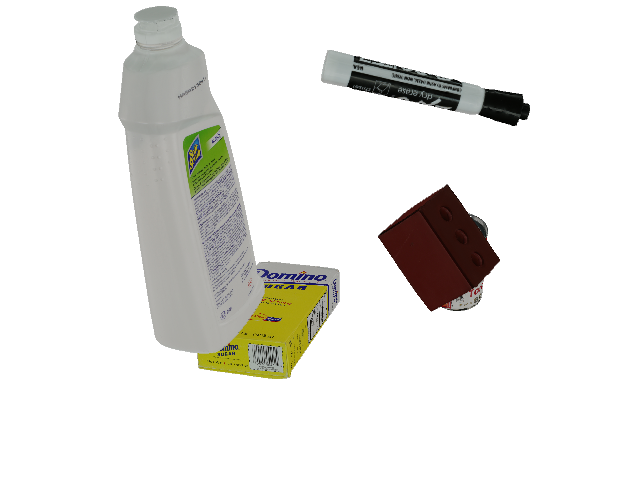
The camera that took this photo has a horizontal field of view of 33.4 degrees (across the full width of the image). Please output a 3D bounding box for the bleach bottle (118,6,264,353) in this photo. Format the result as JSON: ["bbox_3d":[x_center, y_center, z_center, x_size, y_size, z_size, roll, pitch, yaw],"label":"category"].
[{"bbox_3d":[-0.095,-0.046,0.764,0.068,0.251,0.102,7,34,19],"label":"bleach bottle"}]

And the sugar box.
[{"bbox_3d":[-0.048,0.075,1.069,0.093,0.048,0.176,5,26,16],"label":"sugar box"}]

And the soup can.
[{"bbox_3d":[0.164,0.026,1.287,0.068,0.102,0.068,-1,38,1],"label":"soup can"}]

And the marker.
[{"bbox_3d":[0.061,-0.087,0.611,0.121,0.020,0.020,12,-1,-5],"label":"marker"}]

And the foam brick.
[{"bbox_3d":[0.095,0.007,0.855,0.051,0.078,0.052,-33,3,40],"label":"foam brick"}]
